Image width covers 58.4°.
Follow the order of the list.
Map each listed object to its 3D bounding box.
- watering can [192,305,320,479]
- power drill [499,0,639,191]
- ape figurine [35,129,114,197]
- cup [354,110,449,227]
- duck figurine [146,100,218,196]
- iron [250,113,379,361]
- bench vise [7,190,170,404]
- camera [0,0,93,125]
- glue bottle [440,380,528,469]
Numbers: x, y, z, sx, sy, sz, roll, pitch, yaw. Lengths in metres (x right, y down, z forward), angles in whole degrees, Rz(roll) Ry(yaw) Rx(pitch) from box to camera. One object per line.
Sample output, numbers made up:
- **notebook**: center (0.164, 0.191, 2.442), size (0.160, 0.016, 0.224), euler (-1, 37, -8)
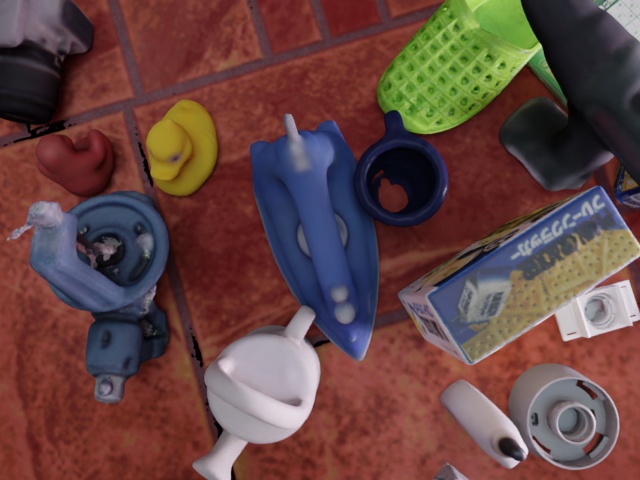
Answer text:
- **watering can**: center (-0.054, 0.143, 0.532), size (0.101, 0.194, 0.173), euler (8, 85, 3)
- **power drill**: center (0.246, -0.119, 0.539), size (0.075, 0.208, 0.229), euler (-43, 85, -2)
- **ape figurine**: center (-0.266, -0.087, 0.608), size (0.078, 0.092, 0.076), euler (-9, 85, 1)
- **cup**: center (0.078, -0.067, 0.596), size (0.091, 0.095, 0.118), euler (-8, 85, 1)
- **duck figurine**: center (-0.153, -0.104, 0.610), size (0.077, 0.086, 0.105), euler (13, 86, 3)
- **iron**: center (0.005, 0.002, 0.569), size (0.118, 0.141, 0.258), euler (-17, 85, 0)
- **bench vise**: center (-0.194, 0.044, 0.531), size (0.121, 0.220, 0.207), euler (-20, 85, 0)
- **camera**: center (-0.335, -0.201, 0.615), size (0.143, 0.101, 0.137), euler (4, 85, 2)
- **glue bottle**: center (0.160, 0.178, 0.534), size (0.037, 0.173, 0.078), euler (-42, 85, -2)
